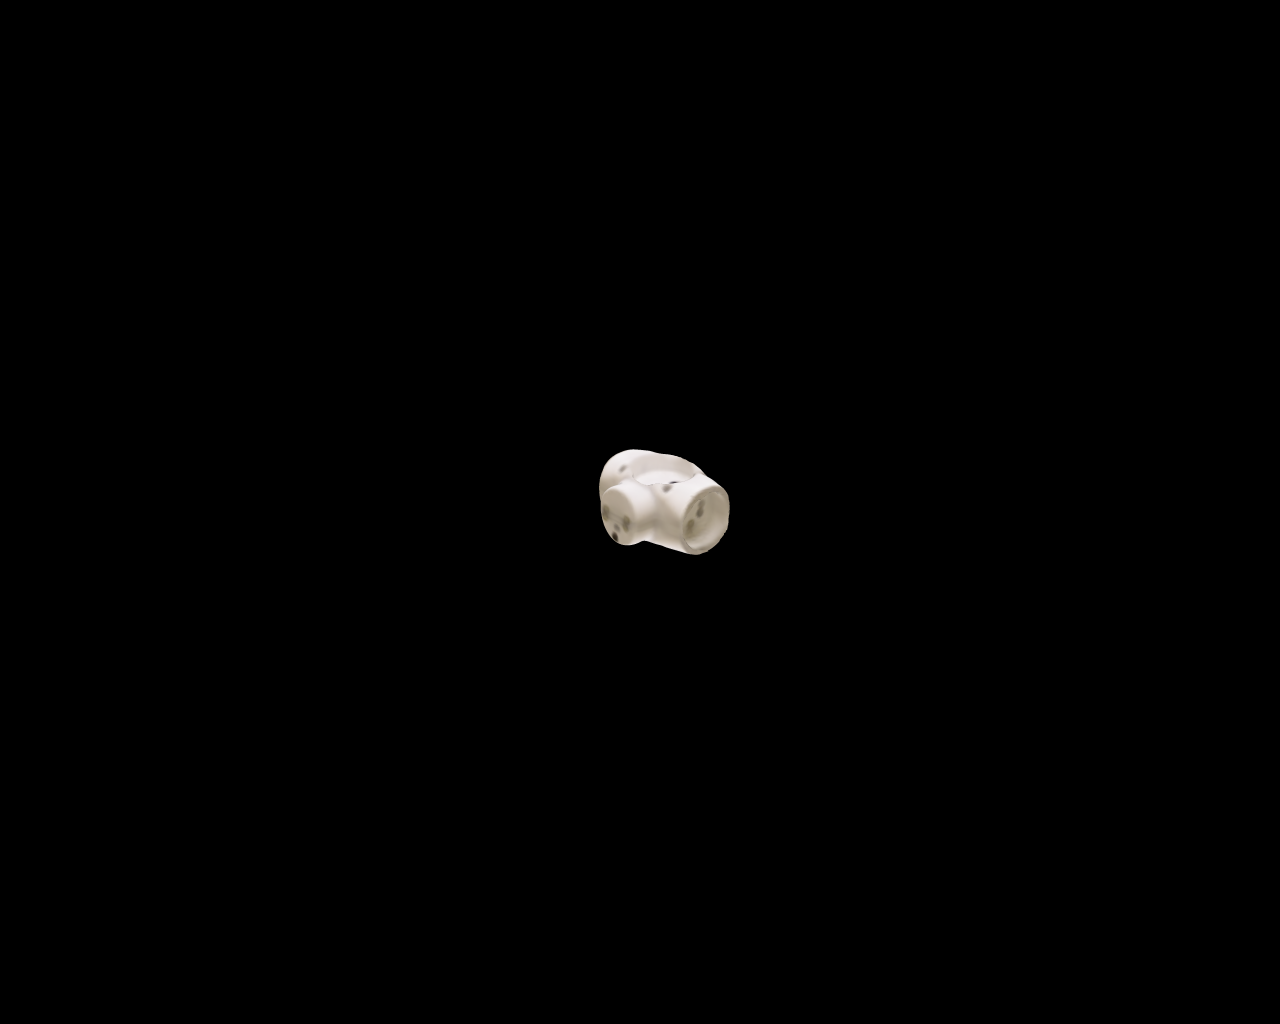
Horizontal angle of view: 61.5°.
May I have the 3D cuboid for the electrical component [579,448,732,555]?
[{"bbox_3d":[0.001,-0.003,0.650,0.079,0.044,0.077,-21,33,-36],"label":"electrical component"}]
